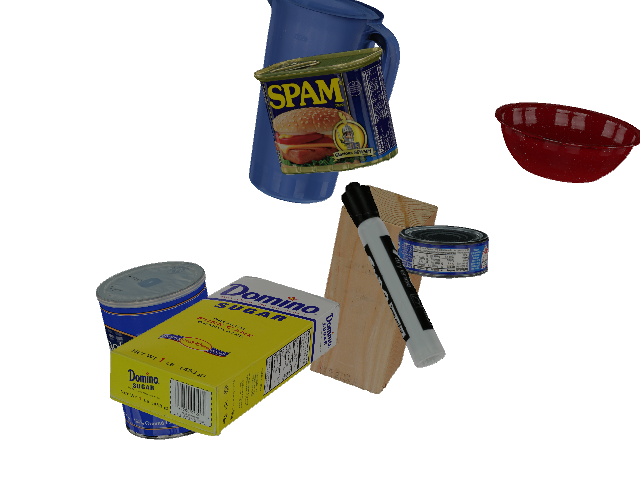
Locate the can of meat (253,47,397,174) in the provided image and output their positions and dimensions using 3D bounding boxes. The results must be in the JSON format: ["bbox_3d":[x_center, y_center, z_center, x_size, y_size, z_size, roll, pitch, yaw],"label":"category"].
[{"bbox_3d":[0.006,-0.100,0.837,0.102,0.084,0.057,-1,21,34],"label":"can of meat"}]

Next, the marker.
[{"bbox_3d":[0.041,0.017,0.628,0.020,0.121,0.020,-19,-24,-9],"label":"marker"}]

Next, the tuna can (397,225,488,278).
[{"bbox_3d":[0.115,0.009,1.002,0.086,0.034,0.086,1,12,0],"label":"tuna can"}]

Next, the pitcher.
[{"bbox_3d":[-0.005,-0.169,1.277,0.145,0.243,0.149,7,23,-14],"label":"pitcher"}]

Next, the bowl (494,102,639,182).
[{"bbox_3d":[0.268,-0.105,1.178,0.162,0.055,0.162,6,23,-3],"label":"bowl"}]

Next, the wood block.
[{"bbox_3d":[0.060,0.055,1.211,0.090,0.206,0.090,18,24,15],"label":"wood block"}]

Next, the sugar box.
[{"bbox_3d":[-0.066,0.080,0.801,0.093,0.048,0.175,16,26,25],"label":"sugar box"}]

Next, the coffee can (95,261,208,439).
[{"bbox_3d":[-0.149,0.103,1.016,0.103,0.140,0.103,-8,18,2],"label":"coffee can"}]
